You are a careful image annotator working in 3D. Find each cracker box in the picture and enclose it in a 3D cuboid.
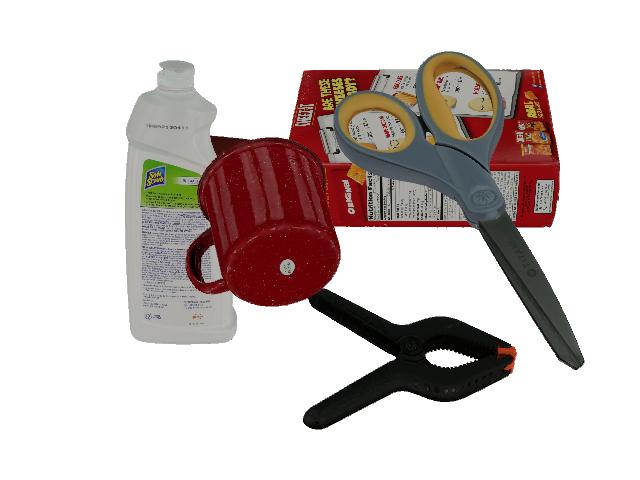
[{"bbox_3d":[0.085,-0.079,0.897,0.214,0.072,0.164,0,35,6],"label":"cracker box"}]

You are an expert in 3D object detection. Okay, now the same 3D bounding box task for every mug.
[{"bbox_3d":[-0.044,-0.004,0.734,0.117,0.081,0.093,-29,-45,13],"label":"mug"}]

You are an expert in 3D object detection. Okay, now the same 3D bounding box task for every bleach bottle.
[{"bbox_3d":[-0.120,-0.032,0.940,0.102,0.251,0.068,1,24,-9],"label":"bleach bottle"}]

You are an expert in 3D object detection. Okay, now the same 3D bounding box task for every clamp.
[{"bbox_3d":[0.081,0.120,1.023,0.210,0.164,0.036,6,-43,5],"label":"clamp"}]

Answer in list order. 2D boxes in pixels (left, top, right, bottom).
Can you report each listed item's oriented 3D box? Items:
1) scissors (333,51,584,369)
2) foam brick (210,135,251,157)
[{"bbox_3d":[0.057,-0.019,0.504,0.096,0.201,0.016,-7,-41,5],"label":"scissors"},{"bbox_3d":[-0.102,-0.080,1.169,0.078,0.051,0.053,6,29,-6],"label":"foam brick"}]
